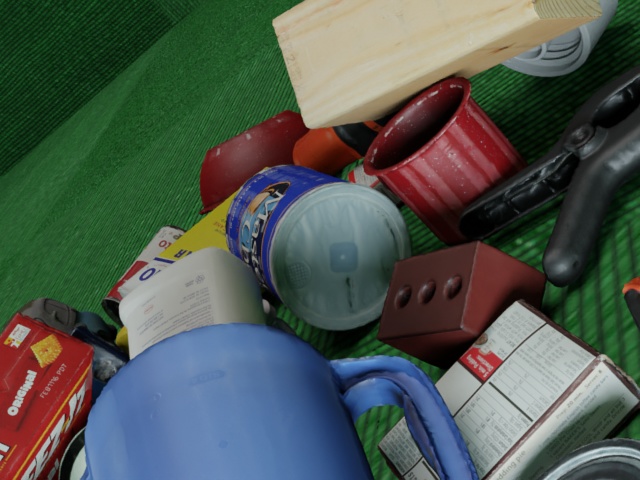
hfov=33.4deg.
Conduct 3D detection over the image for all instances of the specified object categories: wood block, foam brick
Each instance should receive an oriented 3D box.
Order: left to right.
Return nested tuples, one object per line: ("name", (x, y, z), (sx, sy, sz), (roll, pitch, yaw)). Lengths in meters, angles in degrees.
("wood block", (0.077, -0.156, 0.749), (0.207, 0.090, 0.090), (-20, -4, 42))
("foam brick", (0.079, 0.039, 0.603), (0.078, 0.051, 0.053), (-18, 50, 55))

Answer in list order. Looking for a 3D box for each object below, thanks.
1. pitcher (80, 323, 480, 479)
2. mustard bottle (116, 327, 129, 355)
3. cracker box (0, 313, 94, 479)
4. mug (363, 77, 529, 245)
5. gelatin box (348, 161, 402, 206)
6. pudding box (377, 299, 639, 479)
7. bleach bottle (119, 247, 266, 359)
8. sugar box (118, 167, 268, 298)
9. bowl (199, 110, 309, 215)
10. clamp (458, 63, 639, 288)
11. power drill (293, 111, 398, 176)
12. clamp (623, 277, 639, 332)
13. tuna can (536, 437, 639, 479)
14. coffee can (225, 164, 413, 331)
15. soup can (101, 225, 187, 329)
("pitcher", (-0.011, 0.148, 0.439), (0.149, 0.144, 0.243), (-63, 28, 22))
("mustard bottle", (-0.108, 0.032, 0.998), (0.096, 0.058, 0.191), (-15, 35, 51))
("cracker box", (-0.228, 0.184, 0.770), (0.214, 0.072, 0.164), (105, -171, -48))
("mug", (0.083, -0.049, 0.742), (0.117, 0.081, 0.093), (-16, 35, 53))
("gelatin box", (0.066, -0.061, 0.880), (0.089, 0.030, 0.073), (-40, 19, 14))
("pudding box", (0.089, 0.090, 0.521), (0.113, 0.039, 0.090), (-48, 22, 1))
("bleach bottle", (-0.073, 0.123, 0.670), (0.103, 0.068, 0.251), (-32, 42, 20))
("sugar box", (-0.078, 0.014, 0.914), (0.176, 0.048, 0.093), (-39, 38, -21))
("bowl", (-0.060, -0.085, 1.061), (0.162, 0.055, 0.162), (-27, 7, 3))
("clamp", (0.166, -0.044, 0.637), (0.171, 0.039, 0.120), (-46, 31, 6))
("power drill", (0.069, -0.145, 0.940), (0.185, 0.057, 0.187), (-35, 11, 44))
("clamp", (0.204, 0.028, 0.417), (0.164, 0.036, 0.210), (-47, 20, -7))
("tuna can", (0.113, 0.121, 0.419), (0.086, 0.033, 0.086), (-38, 21, 17))
("coffee can", (-0.005, 0.001, 0.789), (0.103, 0.102, 0.140), (-47, 19, -6))
("soup can", (-0.160, 0.043, 1.066), (0.069, 0.068, 0.102), (-13, 37, 57))
